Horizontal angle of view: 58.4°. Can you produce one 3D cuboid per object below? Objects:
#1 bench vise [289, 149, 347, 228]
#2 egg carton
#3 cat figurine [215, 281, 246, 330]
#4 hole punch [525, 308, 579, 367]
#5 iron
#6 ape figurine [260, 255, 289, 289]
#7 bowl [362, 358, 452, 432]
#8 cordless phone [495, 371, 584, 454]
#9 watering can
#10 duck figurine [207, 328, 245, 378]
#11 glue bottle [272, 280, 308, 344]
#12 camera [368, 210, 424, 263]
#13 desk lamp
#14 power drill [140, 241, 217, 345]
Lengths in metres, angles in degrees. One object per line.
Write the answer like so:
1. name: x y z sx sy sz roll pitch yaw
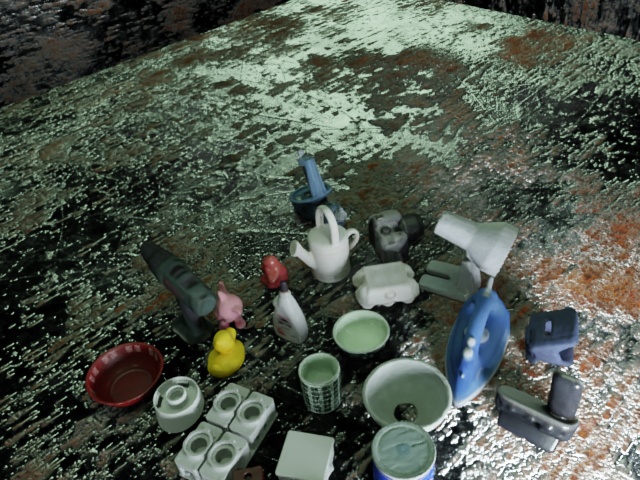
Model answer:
1. bench vise: 0.002 -0.132 1.544 0.206 0.220 0.122 19 46 28
2. egg carton: 0.154 0.108 1.351 0.150 0.069 0.107 -9 39 -3
3. cat figurine: -0.212 0.148 1.311 0.067 0.118 0.127 -16 40 -11
4. hole punch: 0.478 0.196 1.185 0.101 0.091 0.109 7 41 16
5. iron: 0.316 0.199 1.163 0.118 0.142 0.259 13 43 22
6. ape figurine: -0.118 0.074 1.411 0.076 0.092 0.077 -4 39 3
7. bowl: 0.166 0.313 1.097 0.167 0.075 0.167 -4 39 3
8. cordless phone: 0.393 0.277 1.023 0.147 0.185 0.094 20 46 28
9. watering can: 0.014 0.006 1.395 0.100 0.194 0.173 28 50 35
10. duck figurine: -0.207 0.236 1.229 0.077 0.086 0.105 10 42 19
11. glue bottle: -0.071 0.151 1.246 0.078 0.173 0.037 15 44 24
12. camera: 0.203 -0.023 1.479 0.137 0.101 0.143 -14 40 -9
13. desk lamp: 0.334 0.036 1.301 0.202 0.214 0.118 14 44 23
14. power drill: -0.310 0.126 1.280 0.228 0.209 0.076 28 50 34
